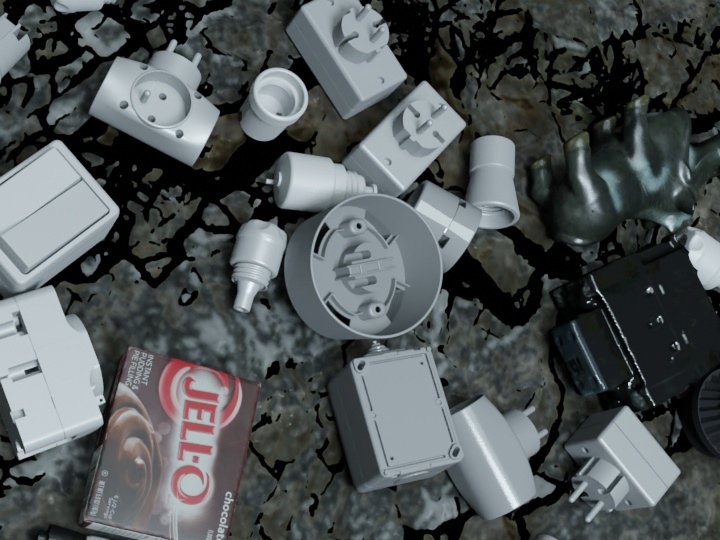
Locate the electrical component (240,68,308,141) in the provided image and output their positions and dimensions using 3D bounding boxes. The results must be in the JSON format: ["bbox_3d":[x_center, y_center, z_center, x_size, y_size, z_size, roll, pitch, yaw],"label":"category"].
[{"bbox_3d":[-0.063,-0.116,0.762,0.040,0.046,0.040,7,72,-22],"label":"electrical component"}]

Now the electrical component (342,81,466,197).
[{"bbox_3d":[0.040,-0.100,0.787,0.047,0.076,0.083,46,62,-6],"label":"electrical component"}]

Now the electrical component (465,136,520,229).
[{"bbox_3d":[0.101,-0.070,0.826,0.044,0.044,0.065,14,64,-20],"label":"electrical component"}]

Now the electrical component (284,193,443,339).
[{"bbox_3d":[0.000,0.000,0.738,0.099,0.064,0.099,11,73,-40],"label":"electrical component"}]

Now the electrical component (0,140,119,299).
[{"bbox_3d":[-0.206,-0.026,0.663,0.096,0.061,0.061,-42,94,-28],"label":"electrical component"}]

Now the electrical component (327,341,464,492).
[{"bbox_3d":[0.019,0.096,0.730,0.062,0.061,0.096,-7,70,-26],"label":"electrical component"}]

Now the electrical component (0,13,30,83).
[{"bbox_3d":[-0.242,-0.140,0.695,0.040,0.040,0.046,39,57,-9],"label":"electrical component"}]

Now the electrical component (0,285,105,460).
[{"bbox_3d":[-0.192,0.061,0.649,0.056,0.050,0.089,-19,83,-27],"label":"electrical component"}]

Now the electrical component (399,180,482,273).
[{"bbox_3d":[0.054,-0.033,0.786,0.047,0.055,0.055,32,64,-8],"label":"electrical component"}]

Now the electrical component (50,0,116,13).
[{"bbox_3d":[-0.182,-0.196,0.741,0.061,0.035,0.035,-11,79,-29],"label":"electrical component"}]

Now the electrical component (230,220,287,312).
[{"bbox_3d":[-0.072,-0.001,0.731,0.035,0.035,0.061,21,69,-17],"label":"electrical component"}]

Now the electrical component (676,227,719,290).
[{"bbox_3d":[0.284,-0.004,0.885,0.062,0.043,0.043,32,64,-14],"label":"electrical component"}]

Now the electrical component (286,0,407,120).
[{"bbox_3d":[-0.003,-0.167,0.788,0.047,0.076,0.083,-33,89,-28],"label":"electrical component"}]

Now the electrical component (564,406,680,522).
[{"bbox_3d":[0.182,0.151,0.790,0.077,0.047,0.065,-41,93,-28],"label":"electrical component"}]

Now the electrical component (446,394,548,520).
[{"bbox_3d":[0.101,0.124,0.764,0.079,0.043,0.077,-27,87,-29],"label":"electrical component"}]

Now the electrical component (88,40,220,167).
[{"bbox_3d":[-0.133,-0.122,0.734,0.077,0.044,0.079,27,65,-14],"label":"electrical component"}]

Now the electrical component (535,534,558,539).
[{"bbox_3d":[0.120,0.221,0.746,0.065,0.044,0.044,-39,92,-24],"label":"electrical component"}]

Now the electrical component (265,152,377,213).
[{"bbox_3d":[-0.026,-0.060,0.766,0.078,0.040,0.040,6,72,-23],"label":"electrical component"}]
